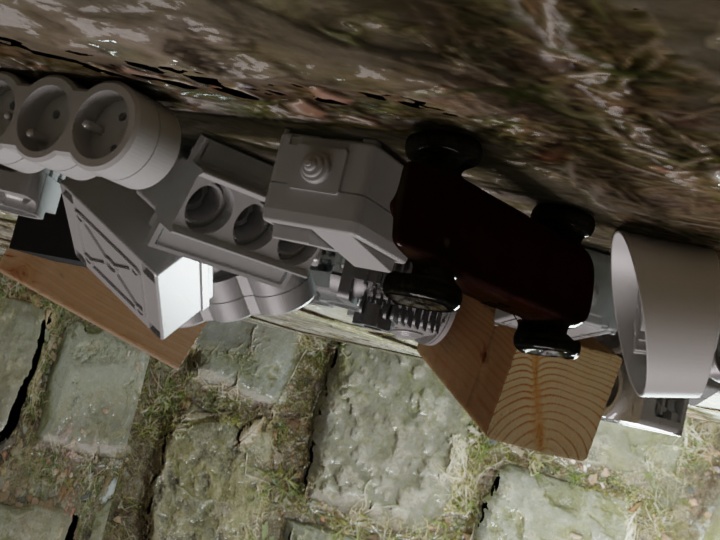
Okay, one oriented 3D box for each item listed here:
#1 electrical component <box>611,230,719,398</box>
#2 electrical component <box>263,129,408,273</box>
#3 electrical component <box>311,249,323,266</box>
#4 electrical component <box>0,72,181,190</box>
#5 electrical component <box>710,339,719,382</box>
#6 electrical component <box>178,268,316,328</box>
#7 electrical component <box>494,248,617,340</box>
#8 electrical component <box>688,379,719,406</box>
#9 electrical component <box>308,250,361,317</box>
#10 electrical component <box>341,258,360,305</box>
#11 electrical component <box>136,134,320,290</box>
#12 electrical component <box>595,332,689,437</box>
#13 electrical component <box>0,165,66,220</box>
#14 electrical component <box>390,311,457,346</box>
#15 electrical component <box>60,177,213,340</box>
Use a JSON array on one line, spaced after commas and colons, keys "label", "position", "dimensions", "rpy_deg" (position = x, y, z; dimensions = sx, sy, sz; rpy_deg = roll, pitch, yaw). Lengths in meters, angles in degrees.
[{"label": "electrical component", "position": [0.182, 0.028, 0.651], "dimensions": [0.064, 0.099, 0.099], "rpy_deg": [6, 173, 8]}, {"label": "electrical component", "position": [-0.011, -0.039, 0.617], "dimensions": [0.062, 0.061, 0.096], "rpy_deg": [11, 173, 26]}, {"label": "electrical component", "position": [-0.068, -0.035, 0.834], "dimensions": [0.083, 0.047, 0.075], "rpy_deg": [14, 174, -3]}, {"label": "electrical component", "position": [-0.161, -0.078, 0.634], "dimensions": [0.138, 0.052, 0.074], "rpy_deg": [10, 173, 29]}, {"label": "electrical component", "position": [0.286, 0.061, 0.876], "dimensions": [0.078, 0.058, 0.057], "rpy_deg": [16, 176, -27]}, {"label": "electrical component", "position": [-0.110, -0.001, 0.884], "dimensions": [0.138, 0.073, 0.052], "rpy_deg": [-8, -154, 22]}, {"label": "electrical component", "position": [0.144, 0.012, 0.761], "dimensions": [0.062, 0.061, 0.096], "rpy_deg": [15, 167, -13]}, {"label": "electrical component", "position": [0.299, 0.073, 0.955], "dimensions": [0.047, 0.065, 0.076], "rpy_deg": [16, 144, -18]}, {"label": "electrical component", "position": [0.008, 0.014, 1.042], "dimensions": [0.105, 0.060, 0.186], "rpy_deg": [8, 171, 44]}, {"label": "electrical component", "position": [0.000, 0.000, 0.928], "dimensions": [0.035, 0.061, 0.035], "rpy_deg": [13, 174, 1]}, {"label": "electrical component", "position": [-0.085, -0.041, 0.730], "dimensions": [0.121, 0.078, 0.063], "rpy_deg": [20, -167, -45]}, {"label": "electrical component", "position": [0.213, 0.080, 0.979], "dimensions": [0.060, 0.105, 0.186], "rpy_deg": [17, 173, -29]}, {"label": "electrical component", "position": [-0.310, -0.088, 0.822], "dimensions": [0.150, 0.061, 0.089], "rpy_deg": [14, 174, 0]}, {"label": "electrical component", "position": [0.048, 0.022, 0.923], "dimensions": [0.051, 0.080, 0.080], "rpy_deg": [13, 174, -23]}, {"label": "electrical component", "position": [-0.165, -0.019, 0.807], "dimensions": [0.109, 0.056, 0.108], "rpy_deg": [42, 153, 16]}]
